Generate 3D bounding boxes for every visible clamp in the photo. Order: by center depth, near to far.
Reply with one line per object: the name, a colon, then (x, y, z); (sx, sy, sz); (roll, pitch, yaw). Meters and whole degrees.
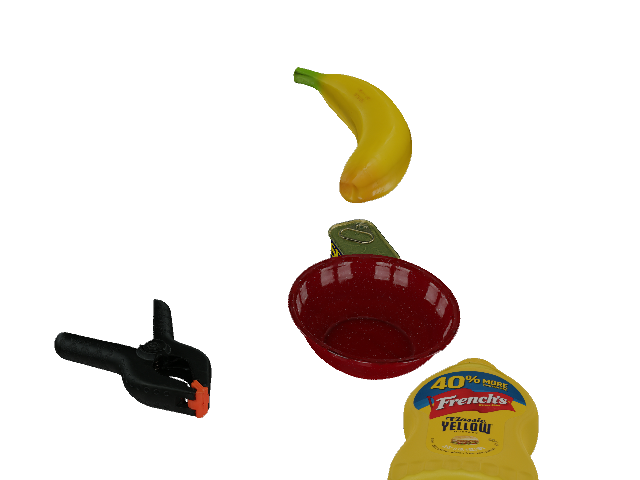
clamp: (-0.149, 0.105, 0.981); (0.172, 0.039, 0.120); (26, 42, 34)

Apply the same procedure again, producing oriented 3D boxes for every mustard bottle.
mustard bottle: (0.105, 0.135, 0.754); (0.096, 0.058, 0.191); (0, 21, 12)

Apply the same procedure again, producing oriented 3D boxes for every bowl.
bowl: (0.048, 0.081, 1.009); (0.162, 0.055, 0.162); (4, 36, -3)

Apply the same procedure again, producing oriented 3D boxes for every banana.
banana: (0.029, -0.073, 0.744); (0.069, 0.037, 0.198); (-5, 30, -9)

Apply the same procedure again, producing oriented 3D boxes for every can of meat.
can of meat: (0.048, 0.039, 1.224); (0.057, 0.084, 0.102); (-14, 38, -18)
